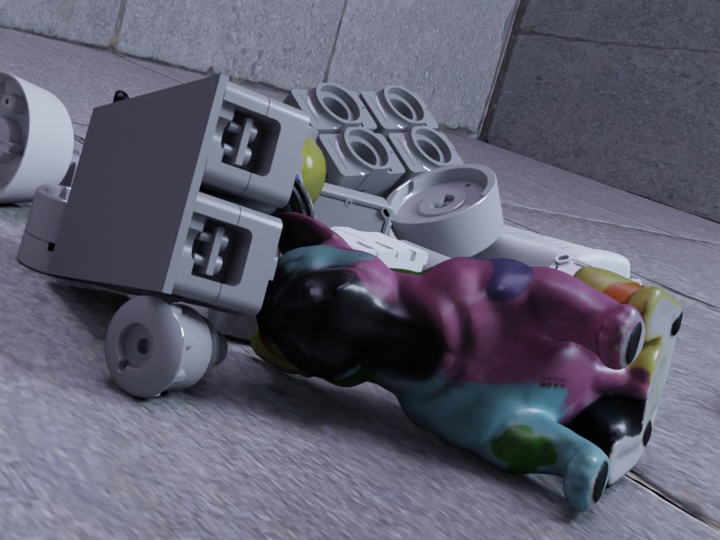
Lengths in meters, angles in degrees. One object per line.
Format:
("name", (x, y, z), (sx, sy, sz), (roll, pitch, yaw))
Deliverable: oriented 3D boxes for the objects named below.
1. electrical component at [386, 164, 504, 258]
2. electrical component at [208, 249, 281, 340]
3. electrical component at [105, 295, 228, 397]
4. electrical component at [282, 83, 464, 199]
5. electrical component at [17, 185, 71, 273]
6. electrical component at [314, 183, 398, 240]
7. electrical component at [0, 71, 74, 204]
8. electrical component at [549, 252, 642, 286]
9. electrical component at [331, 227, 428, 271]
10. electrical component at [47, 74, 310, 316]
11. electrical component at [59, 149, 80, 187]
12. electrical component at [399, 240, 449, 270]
("electrical component", (0.082, -0.046, 0.999), (0.108, 0.060, 0.108), (-16, 28, 9))
("electrical component", (-0.057, 0.009, 0.665), (0.062, 0.061, 0.096), (14, 11, -10))
("electrical component", (-0.090, 0.038, 0.527), (0.048, 0.048, 0.062), (22, 6, 29))
("electrical component", (0.011, -0.123, 1.061), (0.186, 0.060, 0.105), (-9, 61, -47))
("electrical component", (-0.186, -0.025, 0.686), (0.055, 0.047, 0.055), (15, 11, -3))
("electrical component", (-0.014, -0.039, 0.955), (0.096, 0.061, 0.061), (14, 11, -11))
("electrical component", (-0.265, -0.096, 0.800), (0.099, 0.099, 0.064), (21, 6, 22))
("electrical component", (0.144, 0.038, 0.714), (0.062, 0.061, 0.096), (22, 55, 30))
("electrical component", (0.000, 0.000, 0.813), (0.056, 0.050, 0.089), (24, 14, 33))
("electrical component", (-0.102, -0.037, 0.590), (0.060, 0.105, 0.186), (18, -7, -31))
("electrical component", (-0.218, -0.066, 0.857), (0.064, 0.042, 0.081), (16, 11, -20))
("electrical component", (0.068, 0.011, 0.874), (0.077, 0.043, 0.079), (24, 6, 37))
